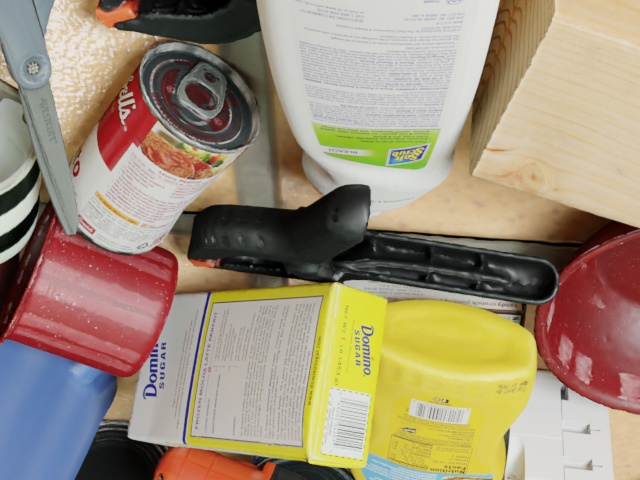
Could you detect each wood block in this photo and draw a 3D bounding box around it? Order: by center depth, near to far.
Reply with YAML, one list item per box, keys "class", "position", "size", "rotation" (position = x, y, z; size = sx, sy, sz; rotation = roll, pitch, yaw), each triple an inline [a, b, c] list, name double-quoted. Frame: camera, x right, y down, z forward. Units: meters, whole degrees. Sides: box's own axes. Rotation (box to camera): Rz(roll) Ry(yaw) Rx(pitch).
- class: "wood block"
  position: [0.181, -0.058, 0.480]
  size: [0.206, 0.090, 0.091]
  rotation: [17, 135, -6]

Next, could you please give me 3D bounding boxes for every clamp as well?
- class: "clamp"
  position: [-0.019, -0.125, 0.485]
  size: [0.172, 0.039, 0.120]
  rotation: [-17, 131, 29]
- class: "clamp"
  position: [-0.004, 0.001, 0.553]
  size: [0.210, 0.036, 0.164]
  rotation: [4, 168, 37]

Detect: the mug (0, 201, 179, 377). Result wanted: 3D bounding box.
- class: "mug"
  position: [-0.141, 0.036, 0.639]
  size: [0.081, 0.093, 0.117]
  rotation: [23, 150, -19]

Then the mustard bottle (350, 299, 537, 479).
- class: "mustard bottle"
  position: [0.066, 0.120, 0.644]
  size: [0.096, 0.058, 0.192]
  rotation: [8, 134, 4]

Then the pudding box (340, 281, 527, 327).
- class: "pudding box"
  position: [0.067, 0.057, 0.654]
  size: [0.113, 0.039, 0.090]
  rotation: [2, 135, 5]

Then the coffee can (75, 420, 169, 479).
- class: "coffee can"
  position: [-0.156, 0.219, 0.813]
  size: [0.103, 0.102, 0.140]
  rotation: [7, 136, 3]

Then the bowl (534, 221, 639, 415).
- class: "bowl"
  position: [0.199, 0.030, 0.589]
  size: [0.162, 0.055, 0.162]
  rotation: [5, 136, 5]

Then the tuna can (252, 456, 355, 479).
- class: "tuna can"
  position: [-0.007, 0.166, 0.781]
  size: [0.086, 0.033, 0.086]
  rotation: [5, 136, 5]

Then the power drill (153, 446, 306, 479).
- class: "power drill"
  position: [-0.032, 0.223, 0.729]
  size: [0.184, 0.057, 0.188]
  rotation: [22, 136, 5]

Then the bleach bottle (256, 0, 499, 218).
- class: "bleach bottle"
  position: [0.018, -0.075, 0.473]
  size: [0.102, 0.068, 0.251]
  rotation: [7, 156, 2]

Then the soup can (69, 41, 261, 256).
- class: "soup can"
  position: [-0.085, -0.045, 0.556]
  size: [0.068, 0.068, 0.102]
  rotation: [30, 134, -19]

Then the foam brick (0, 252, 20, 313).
- class: "foam brick"
  position: [-0.216, 0.015, 0.652]
  size: [0.053, 0.051, 0.078]
  rotation: [15, 136, -4]

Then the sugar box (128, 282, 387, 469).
- class: "sugar box"
  position: [-0.041, 0.076, 0.611]
  size: [0.048, 0.093, 0.177]
  rotation: [18, 164, -36]

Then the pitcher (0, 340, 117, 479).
- class: "pitcher"
  position: [-0.233, 0.163, 0.668]
  size: [0.145, 0.242, 0.149]
  rotation: [18, 130, -3]

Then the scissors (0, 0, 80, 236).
- class: "scissors"
  position: [-0.124, -0.099, 0.503]
  size: [0.016, 0.096, 0.201]
  rotation: [35, 157, 43]
